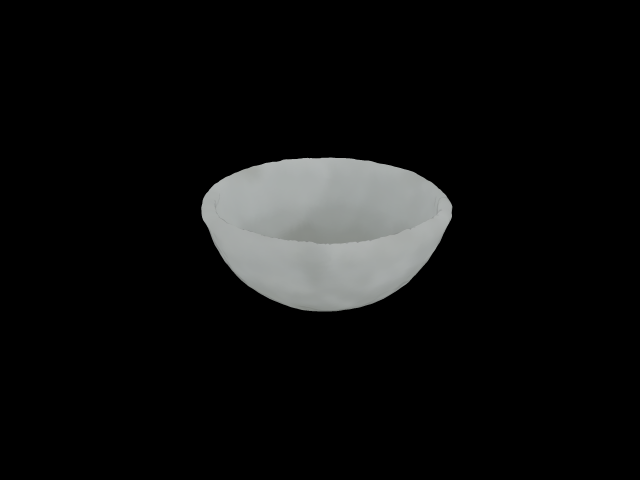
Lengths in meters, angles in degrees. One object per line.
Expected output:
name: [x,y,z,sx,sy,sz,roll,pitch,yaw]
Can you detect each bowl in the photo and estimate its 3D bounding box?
bowl: [0.004,0.001,0.400,0.167,0.075,0.167,0,26,0]
